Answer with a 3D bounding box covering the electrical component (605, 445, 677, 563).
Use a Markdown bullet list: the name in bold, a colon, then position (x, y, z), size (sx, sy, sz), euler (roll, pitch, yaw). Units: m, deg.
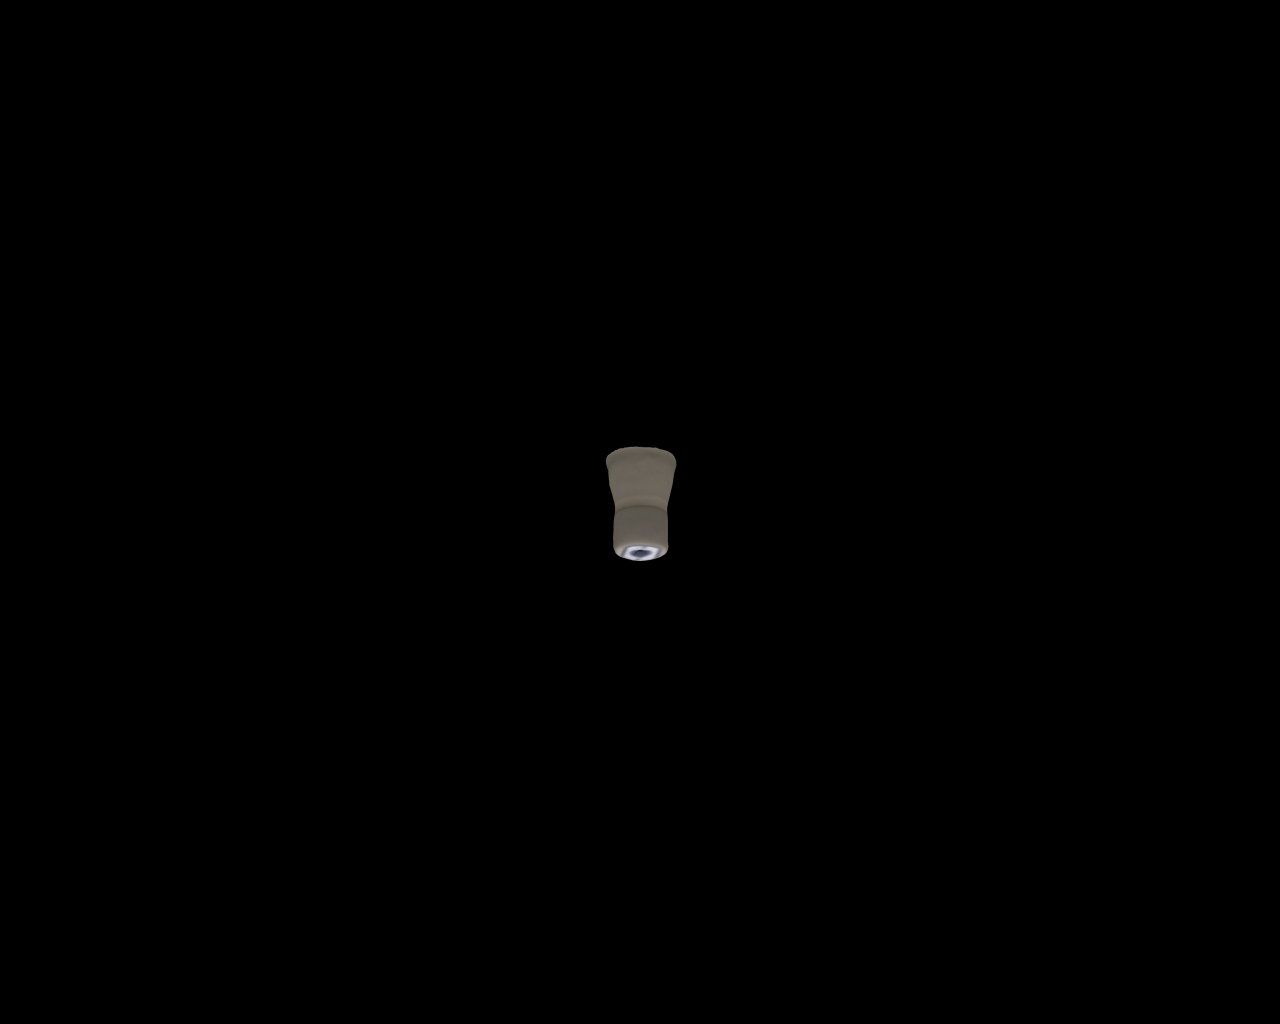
- **electrical component**: position (0.001, -0.003, 0.650), size (0.044, 0.065, 0.044), euler (0, -22, 0)
